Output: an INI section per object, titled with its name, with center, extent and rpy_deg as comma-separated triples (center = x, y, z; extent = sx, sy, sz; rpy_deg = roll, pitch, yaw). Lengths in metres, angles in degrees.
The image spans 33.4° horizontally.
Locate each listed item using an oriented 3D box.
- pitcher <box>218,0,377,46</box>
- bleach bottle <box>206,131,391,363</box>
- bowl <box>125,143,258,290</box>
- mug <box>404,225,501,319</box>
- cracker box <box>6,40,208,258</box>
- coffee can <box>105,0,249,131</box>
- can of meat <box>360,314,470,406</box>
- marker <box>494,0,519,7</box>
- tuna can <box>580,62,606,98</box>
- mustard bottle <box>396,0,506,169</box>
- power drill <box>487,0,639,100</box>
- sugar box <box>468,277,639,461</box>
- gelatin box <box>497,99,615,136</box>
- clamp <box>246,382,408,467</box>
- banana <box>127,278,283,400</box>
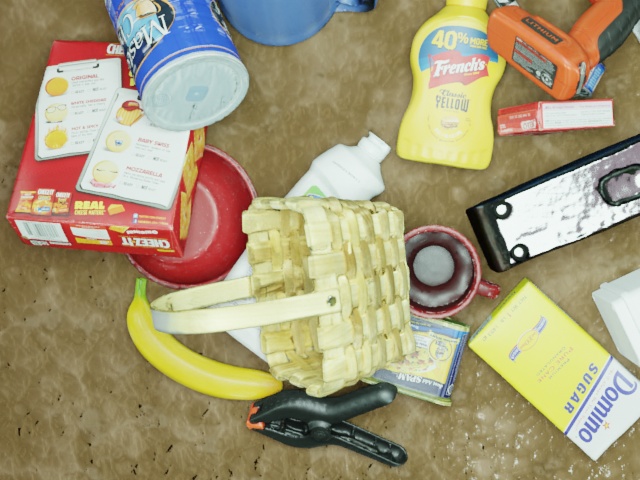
[pitcher]
center = -0.034, -0.267, 0.996
extent = 0.149, 0.243, 0.145
rpy_deg = -28, 89, 1
[bleach bottle]
center = -0.007, 0.001, 1.104
extent = 0.102, 0.068, 0.251
rpy_deg = 37, 95, 0
[bowl]
center = -0.146, -0.024, 1.121
extent = 0.162, 0.055, 0.162
rpy_deg = 1, 95, 6
[mug]
center = 0.126, 0.032, 1.080
extent = 0.117, 0.081, 0.093
rpy_deg = 17, 96, 5
[cracker box]
center = -0.203, -0.093, 1.068
extent = 0.164, 0.072, 0.213
rpy_deg = 4, 62, 5
[coffee can]
center = -0.138, -0.190, 1.017
extent = 0.103, 0.102, 0.140
rpy_deg = -27, 61, 7
[can of meat]
center = 0.097, 0.115, 1.103
extent = 0.102, 0.057, 0.084
rpy_deg = 16, 94, 5
[marker]
center = 0.181, -0.254, 1.085
extent = 0.020, 0.020, 0.121
rpy_deg = -34, 90, 7
[tuna can]
center = 0.236, -0.174, 1.051
extent = 0.086, 0.086, 0.034
rpy_deg = 28, 95, 4
[mustard bottle]
center = 0.137, -0.171, 1.076
extent = 0.096, 0.058, 0.192
rpy_deg = 9, 95, 4
[power drill]
center = 0.247, -0.229, 0.997
extent = 0.187, 0.057, 0.185
rpy_deg = -39, 63, -16
[sugar box]
center = 0.246, 0.132, 1.093
extent = 0.176, 0.048, 0.093
rpy_deg = 42, 97, 3
[gelatin box]
center = 0.230, -0.119, 1.046
extent = 0.089, 0.073, 0.030
rpy_deg = -6, 94, -23
[clamp]
center = 0.011, 0.196, 1.116
extent = 0.172, 0.039, 0.120
rpy_deg = -4, 124, 22
[banana]
center = -0.136, 0.123, 1.139
extent = 0.198, 0.037, 0.070
rpy_deg = 36, 98, 3
